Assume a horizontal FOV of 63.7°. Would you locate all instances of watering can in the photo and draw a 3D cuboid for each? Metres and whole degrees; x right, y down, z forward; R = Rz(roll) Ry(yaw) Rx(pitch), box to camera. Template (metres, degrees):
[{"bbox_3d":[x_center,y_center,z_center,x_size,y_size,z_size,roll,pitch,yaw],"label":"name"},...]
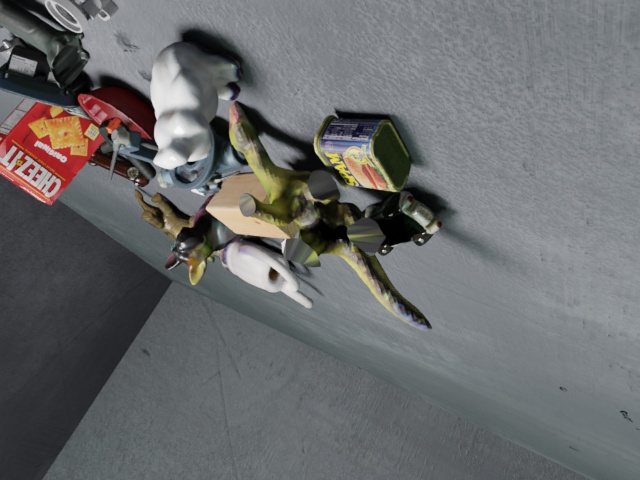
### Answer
[{"bbox_3d":[-0.145,0.093,1.425,0.226,0.105,0.341,22,160,26],"label":"watering can"}]

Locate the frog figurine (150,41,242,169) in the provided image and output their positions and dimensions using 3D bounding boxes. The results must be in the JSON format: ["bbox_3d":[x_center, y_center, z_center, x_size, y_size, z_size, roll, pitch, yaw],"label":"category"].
[{"bbox_3d":[-0.178,-0.167,0.657,0.121,0.162,0.137,40,159,-24],"label":"frog figurine"}]

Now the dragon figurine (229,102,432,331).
[{"bbox_3d":[0.002,-0.039,0.774,0.407,0.121,0.246,46,-170,-16],"label":"dragon figurine"}]
